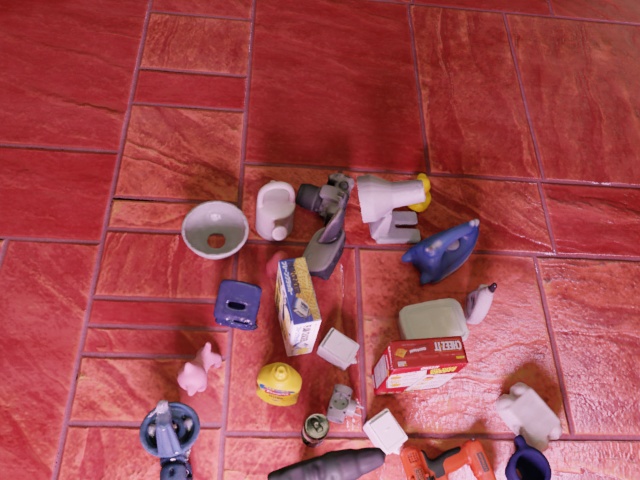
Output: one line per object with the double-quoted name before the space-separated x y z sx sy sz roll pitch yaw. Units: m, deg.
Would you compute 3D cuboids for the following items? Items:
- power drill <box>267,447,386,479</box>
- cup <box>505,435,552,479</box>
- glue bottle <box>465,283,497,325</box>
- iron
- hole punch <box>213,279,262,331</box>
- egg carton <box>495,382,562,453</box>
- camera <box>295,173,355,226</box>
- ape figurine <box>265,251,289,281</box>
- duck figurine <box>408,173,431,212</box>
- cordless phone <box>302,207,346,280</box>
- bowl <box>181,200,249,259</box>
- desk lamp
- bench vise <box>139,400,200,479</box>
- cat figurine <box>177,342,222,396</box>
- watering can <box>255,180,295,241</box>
"power drill" 0.007 0.474 1.154 0.230 0.208 0.075 -11 63 -13
"cup" 0.443 0.498 1.265 0.092 0.095 0.117 -7 62 -11
"glue bottle" 0.400 0.145 1.411 0.037 0.173 0.078 4 61 -5
"iron" 0.344 0.003 1.500 0.259 0.141 0.118 -31 69 -22
"hole punch" -0.195 0.157 1.371 0.108 0.091 0.101 11 60 -1
"egg carton" 0.484 0.414 1.332 0.107 0.069 0.150 -33 70 -22
"camera" 0.012 -0.124 1.550 0.136 0.101 0.143 19 60 3
"ape figurine" -0.100 0.059 1.438 0.076 0.092 0.078 3 61 -6
"duck figurine" 0.280 -0.137 1.602 0.077 0.086 0.104 9 60 -2
"cordless phone" 0.013 0.005 1.430 0.094 0.185 0.148 22 61 5
"bowl" -0.266 -0.014 1.466 0.167 0.075 0.167 3 61 -6
"desk lamp" 0.180 -0.085 1.486 0.203 0.213 0.118 -1 61 -8
"bench vise" -0.288 0.409 1.144 0.122 0.220 0.207 -22 66 -18
"cat figurine" -0.273 0.286 1.273 0.067 0.118 0.128 24 61 6
"watering can" -0.109 -0.079 1.455 0.101 0.194 0.172 -24 67 -19
